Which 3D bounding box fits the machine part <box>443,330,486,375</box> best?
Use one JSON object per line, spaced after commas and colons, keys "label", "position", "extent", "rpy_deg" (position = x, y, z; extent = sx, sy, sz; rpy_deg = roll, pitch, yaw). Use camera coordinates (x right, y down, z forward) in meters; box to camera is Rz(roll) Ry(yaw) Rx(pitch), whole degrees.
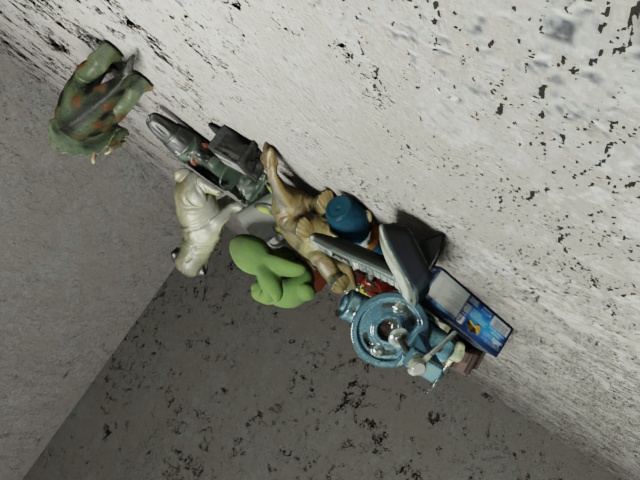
{"label": "machine part", "position": [0.292, 0.240, 1.239], "extent": [0.179, 0.056, 0.179], "rpy_deg": [20, -168, -5]}

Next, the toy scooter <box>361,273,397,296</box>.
{"label": "toy scooter", "position": [0.131, 0.081, 0.989], "extent": [0.135, 0.075, 0.183], "rpy_deg": [13, 171, 21]}

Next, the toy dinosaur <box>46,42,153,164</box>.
{"label": "toy dinosaur", "position": [-0.397, -0.227, 0.933], "extent": [0.131, 0.192, 0.405], "rpy_deg": [35, 174, -18]}

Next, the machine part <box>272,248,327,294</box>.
{"label": "machine part", "position": [-0.057, 0.027, 1.288], "extent": [0.201, 0.087, 0.201], "rpy_deg": [48, -177, -7]}

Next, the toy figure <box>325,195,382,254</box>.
{"label": "toy figure", "position": [0.060, -0.012, 0.824], "extent": [0.064, 0.058, 0.154], "rpy_deg": [3, 153, 30]}

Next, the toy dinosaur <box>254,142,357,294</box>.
{"label": "toy dinosaur", "position": [-0.002, -0.003, 0.969], "extent": [0.199, 0.105, 0.470], "rpy_deg": [38, 165, 45]}

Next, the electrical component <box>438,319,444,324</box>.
{"label": "electrical component", "position": [0.259, 0.139, 1.007], "extent": [0.078, 0.045, 0.102], "rpy_deg": [7, -178, -13]}

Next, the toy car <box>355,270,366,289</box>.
{"label": "toy car", "position": [0.131, 0.093, 1.224], "extent": [0.202, 0.053, 0.089], "rpy_deg": [24, 147, 49]}

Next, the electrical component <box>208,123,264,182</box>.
{"label": "electrical component", "position": [-0.148, -0.151, 0.891], "extent": [0.119, 0.048, 0.074], "rpy_deg": [30, 171, 22]}

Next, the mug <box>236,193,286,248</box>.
{"label": "mug", "position": [-0.092, -0.041, 1.066], "extent": [0.109, 0.107, 0.081], "rpy_deg": [51, -178, -21]}

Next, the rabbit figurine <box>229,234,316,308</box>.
{"label": "rabbit figurine", "position": [-0.096, 0.060, 0.994], "extent": [0.170, 0.121, 0.159], "rpy_deg": [40, 175, -36]}

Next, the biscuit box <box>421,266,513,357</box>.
{"label": "biscuit box", "position": [0.233, 0.117, 0.896], "extent": [0.202, 0.059, 0.063], "rpy_deg": [38, 171, -24]}

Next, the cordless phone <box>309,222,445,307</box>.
{"label": "cordless phone", "position": [0.066, 0.015, 0.723], "extent": [0.184, 0.088, 0.146], "rpy_deg": [21, 170, 14]}

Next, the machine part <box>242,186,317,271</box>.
{"label": "machine part", "position": [-0.087, -0.029, 1.144], "extent": [0.243, 0.079, 0.079], "rpy_deg": [50, 175, 7]}

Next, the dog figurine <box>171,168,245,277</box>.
{"label": "dog figurine", "position": [-0.266, -0.031, 1.092], "extent": [0.172, 0.190, 0.121], "rpy_deg": [37, 177, -21]}

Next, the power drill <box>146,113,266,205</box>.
{"label": "power drill", "position": [-0.216, -0.153, 1.054], "extent": [0.208, 0.086, 0.231], "rpy_deg": [23, 169, 39]}

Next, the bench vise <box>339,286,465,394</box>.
{"label": "bench vise", "position": [0.137, 0.156, 0.810], "extent": [0.223, 0.129, 0.241], "rpy_deg": [37, -176, -10]}

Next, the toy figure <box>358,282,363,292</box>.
{"label": "toy figure", "position": [0.108, 0.133, 1.152], "extent": [0.089, 0.082, 0.180], "rpy_deg": [53, 166, 7]}
